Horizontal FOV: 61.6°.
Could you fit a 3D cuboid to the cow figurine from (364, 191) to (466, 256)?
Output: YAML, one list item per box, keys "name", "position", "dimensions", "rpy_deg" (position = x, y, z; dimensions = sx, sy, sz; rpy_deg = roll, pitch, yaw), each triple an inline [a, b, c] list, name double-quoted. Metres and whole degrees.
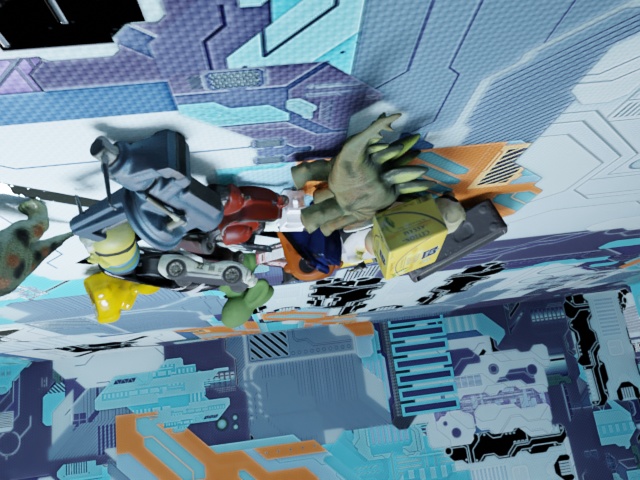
- name: "cow figurine"
  position: [0.175, -0.020, 1.000]
  dimensions: [0.195, 0.085, 0.127]
  rpy_deg: [-23, -176, 12]

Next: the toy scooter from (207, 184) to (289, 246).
- name: "toy scooter"
  position: [-0.123, -0.045, 0.903]
  dimensions: [0.135, 0.075, 0.183]
  rpy_deg: [-5, 160, -12]

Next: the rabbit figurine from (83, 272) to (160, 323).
- name: "rabbit figurine"
  position: [-0.448, 0.100, 1.251]
  dimensions: [0.173, 0.122, 0.162]
  rpy_deg: [-14, 161, -33]

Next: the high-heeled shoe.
- name: "high-heeled shoe"
  position: [-0.333, 0.067, 1.132]
  dimensions: [0.249, 0.086, 0.145]
  rpy_deg: [12, 179, -8]

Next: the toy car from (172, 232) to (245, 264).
- name: "toy car"
  position: [-0.230, 0.017, 1.108]
  dimensions: [0.089, 0.053, 0.202]
  rpy_deg: [7, 167, 20]

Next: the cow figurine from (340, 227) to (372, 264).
- name: "cow figurine"
  position: [0.121, -0.018, 1.103]
  dimensions: [0.167, 0.098, 0.068]
  rpy_deg: [-21, -177, 8]

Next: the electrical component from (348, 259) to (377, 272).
- name: "electrical component"
  position: [0.097, 0.037, 1.302]
  dimensions: [0.078, 0.045, 0.102]
  rpy_deg: [-14, 140, 8]

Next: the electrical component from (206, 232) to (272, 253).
- name: "electrical component"
  position: [-0.148, -0.008, 1.014]
  dimensions: [0.119, 0.047, 0.074]
  rpy_deg: [5, 167, 16]

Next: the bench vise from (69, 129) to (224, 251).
- name: "bench vise"
  position: [-0.258, -0.049, 0.734]
  dimensions: [0.241, 0.129, 0.223]
  rpy_deg: [-22, 161, 21]

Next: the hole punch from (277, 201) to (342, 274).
- name: "hole punch"
  position: [-0.002, -0.003, 1.020]
  dimensions: [0.092, 0.116, 0.142]
  rpy_deg: [-39, 159, 6]

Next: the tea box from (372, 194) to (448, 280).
- name: "tea box"
  position: [0.139, 0.001, 0.861]
  dimensions: [0.098, 0.068, 0.169]
  rpy_deg: [-21, 160, 0]

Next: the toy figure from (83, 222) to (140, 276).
- name: "toy figure"
  position: [-0.367, 0.009, 0.967]
  dimensions: [0.089, 0.082, 0.180]
  rpy_deg: [-23, 160, -12]

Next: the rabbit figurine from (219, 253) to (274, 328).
- name: "rabbit figurine"
  position: [-0.192, 0.124, 1.291]
  dimensions: [0.159, 0.170, 0.121]
  rpy_deg: [-8, 165, 5]

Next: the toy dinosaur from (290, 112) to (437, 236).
- name: "toy dinosaur"
  position: [0.061, -0.088, 0.780]
  dimensions: [0.199, 0.105, 0.471]
  rpy_deg: [-19, 175, 8]

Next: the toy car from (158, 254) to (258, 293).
- name: "toy car"
  position: [-0.226, 0.066, 1.086]
  dimensions: [0.202, 0.056, 0.073]
  rpy_deg: [6, 161, 5]

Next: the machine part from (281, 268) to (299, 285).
- name: "machine part"
  position: [-0.038, 0.059, 1.335]
  dimensions: [0.139, 0.084, 0.039]
  rpy_deg: [-24, 129, 22]

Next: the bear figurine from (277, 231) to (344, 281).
- name: "bear figurine"
  position: [-0.012, 0.028, 1.187]
  dimensions: [0.120, 0.131, 0.196]
  rpy_deg: [-10, -179, 10]

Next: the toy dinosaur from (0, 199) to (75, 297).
- name: "toy dinosaur"
  position: [-0.493, 0.021, 0.741]
  dimensions: [0.131, 0.192, 0.404]
  rpy_deg: [-14, 162, 29]

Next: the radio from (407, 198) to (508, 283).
- name: "radio"
  position: [0.278, 0.005, 1.131]
  dimensions: [0.230, 0.073, 0.131]
  rpy_deg: [-32, 166, 10]
